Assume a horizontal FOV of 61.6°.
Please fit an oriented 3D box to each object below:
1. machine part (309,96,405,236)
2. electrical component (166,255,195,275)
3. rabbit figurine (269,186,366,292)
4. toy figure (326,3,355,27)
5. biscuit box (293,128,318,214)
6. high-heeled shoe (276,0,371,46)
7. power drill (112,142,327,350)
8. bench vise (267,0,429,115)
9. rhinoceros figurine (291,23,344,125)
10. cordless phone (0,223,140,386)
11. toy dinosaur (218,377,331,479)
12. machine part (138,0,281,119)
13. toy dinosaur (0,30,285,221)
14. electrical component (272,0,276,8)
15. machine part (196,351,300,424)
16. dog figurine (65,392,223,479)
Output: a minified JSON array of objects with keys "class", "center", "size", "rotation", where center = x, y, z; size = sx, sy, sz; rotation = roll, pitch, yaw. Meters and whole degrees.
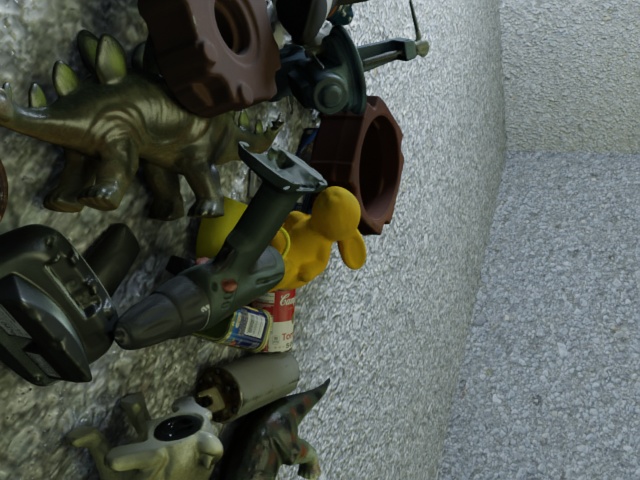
[{"class":"machine part","center":[0.064,-0.121,0.895],"size":[0.201,0.087,0.201],"rotation":[37,64,-60]},{"class":"electrical component","center":[-0.154,0.039,0.653],"size":[0.094,0.063,0.021],"rotation":[55,52,-66]},{"class":"rabbit figurine","center":[-0.002,-0.002,0.773],"size":[0.162,0.173,0.122],"rotation":[20,36,-38]},{"class":"toy figure","center":[-0.002,-0.354,0.768],"size":[0.154,0.064,0.058],"rotation":[11,58,-57]},{"class":"biscuit box","center":[-0.016,-0.092,0.910],"size":[0.059,0.063,0.202],"rotation":[47,54,-55]},{"class":"high-heeled shoe","center":[0.029,-0.296,0.677],"size":[0.145,0.086,0.249],"rotation":[27,54,-31]},{"class":"power drill","center":[-0.087,0.007,0.549],"size":[0.232,0.086,0.207],"rotation":[-14,134,-63]},{"class":"bench vise","center":[0.033,-0.249,0.768],"size":[0.224,0.241,0.128],"rotation":[-127,-160,-65]},{"class":"rhinoceros figurine","center":[0.011,-0.276,0.912],"size":[0.190,0.073,0.112],"rotation":[68,36,-44]},{"class":"cordless phone","center":[-0.231,0.027,0.501],"size":[0.184,0.089,0.146],"rotation":[-73,154,-45]},{"class":"toy dinosaur","center":[-0.086,0.330,0.813],"size":[0.405,0.131,0.191],"rotation":[-67,151,-43]},{"class":"machine part","center":[-0.103,-0.212,0.543],"size":[0.179,0.056,0.179],"rotation":[33,53,-57]},{"class":"toy dinosaur","center":[-0.153,-0.119,0.582],"size":[0.471,0.105,0.198],"rotation":[-1,94,-69]},{"class":"electrical component","center":[-0.083,-0.336,0.737],"size":[0.074,0.048,0.119],"rotation":[28,72,-63]},{"class":"machine part","center":[-0.100,0.208,0.790],"size":[0.243,0.079,0.079],"rotation":[1,95,-64]},{"class":"dog figurine","center":[-0.168,0.277,0.569],"size":[0.121,0.173,0.190],"rotation":[-21,107,-50]}]
